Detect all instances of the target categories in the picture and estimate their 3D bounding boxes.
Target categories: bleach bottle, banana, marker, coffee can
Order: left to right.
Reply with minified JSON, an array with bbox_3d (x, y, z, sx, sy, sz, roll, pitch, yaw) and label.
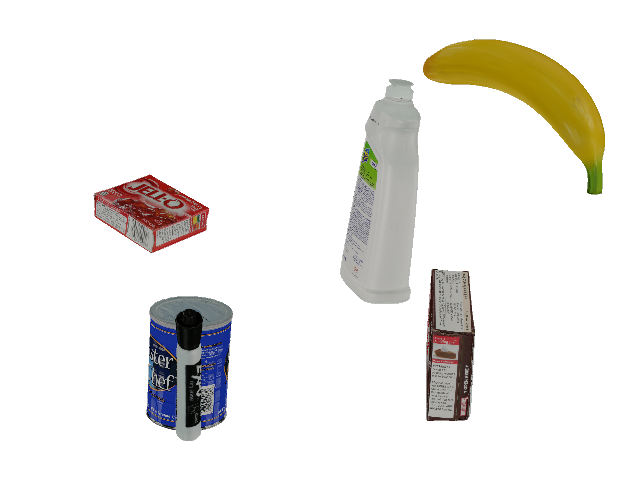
[{"bbox_3d":[-0.165,0.153,1.338,0.103,0.140,0.103,4,17,-1],"label":"coffee can"},{"bbox_3d":[-0.093,0.096,0.757,0.020,0.121,0.020,4,39,-3],"label":"marker"},{"bbox_3d":[0.078,-0.059,1.240,0.068,0.251,0.103,-1,22,-22],"label":"bleach bottle"},{"bbox_3d":[0.151,-0.114,0.815,0.037,0.070,0.198,2,32,-43],"label":"banana"}]

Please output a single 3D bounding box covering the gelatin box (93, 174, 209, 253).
[{"bbox_3d":[-0.166,-0.028,1.045,0.089,0.030,0.073,30,35,31],"label":"gelatin box"}]

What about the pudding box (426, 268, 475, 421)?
[{"bbox_3d":[0.110,0.089,0.921,0.039,0.090,0.113,1,25,3],"label":"pudding box"}]
